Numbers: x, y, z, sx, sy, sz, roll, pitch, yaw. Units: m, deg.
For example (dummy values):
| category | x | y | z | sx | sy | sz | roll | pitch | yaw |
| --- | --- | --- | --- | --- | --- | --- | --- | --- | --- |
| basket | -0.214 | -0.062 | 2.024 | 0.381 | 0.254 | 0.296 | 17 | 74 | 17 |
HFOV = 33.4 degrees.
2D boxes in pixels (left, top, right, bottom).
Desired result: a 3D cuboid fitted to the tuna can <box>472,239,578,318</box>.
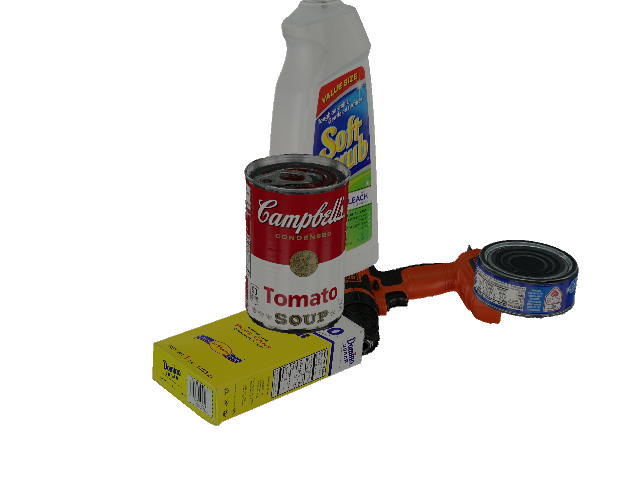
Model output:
| category | x | y | z | sx | sy | sz | roll | pitch | yaw |
| --- | --- | --- | --- | --- | --- | --- | --- | --- | --- |
| tuna can | 0.173 | 0.031 | 0.899 | 0.086 | 0.034 | 0.086 | 2 | 24 | -1 |

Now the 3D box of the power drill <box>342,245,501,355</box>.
| category | x | y | z | sx | sy | sz | roll | pitch | yaw |
| --- | --- | --- | --- | --- | --- | --- | --- | --- | --- |
| power drill | 0.103 | 0.064 | 1.191 | 0.187 | 0.057 | 0.184 | -3 | 28 | -4 |

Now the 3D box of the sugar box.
| category | x | y | z | sx | sy | sz | roll | pitch | yaw |
| --- | --- | --- | --- | --- | --- | --- | --- | --- | --- |
| sugar box | -0.054 | 0.101 | 0.966 | 0.175 | 0.048 | 0.093 | -21 | 37 | -39 |

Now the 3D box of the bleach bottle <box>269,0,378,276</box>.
| category | x | y | z | sx | sy | sz | roll | pitch | yaw |
| --- | --- | --- | --- | --- | --- | --- | --- | --- | --- |
| bleach bottle | -0.003 | -0.093 | 0.889 | 0.102 | 0.251 | 0.068 | -17 | 26 | -32 |

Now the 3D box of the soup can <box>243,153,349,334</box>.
| category | x | y | z | sx | sy | sz | roll | pitch | yaw |
| --- | --- | --- | --- | --- | --- | --- | --- | --- | --- |
| soup can | -0.016 | 0.002 | 0.702 | 0.068 | 0.102 | 0.068 | 1 | 23 | -1 |
